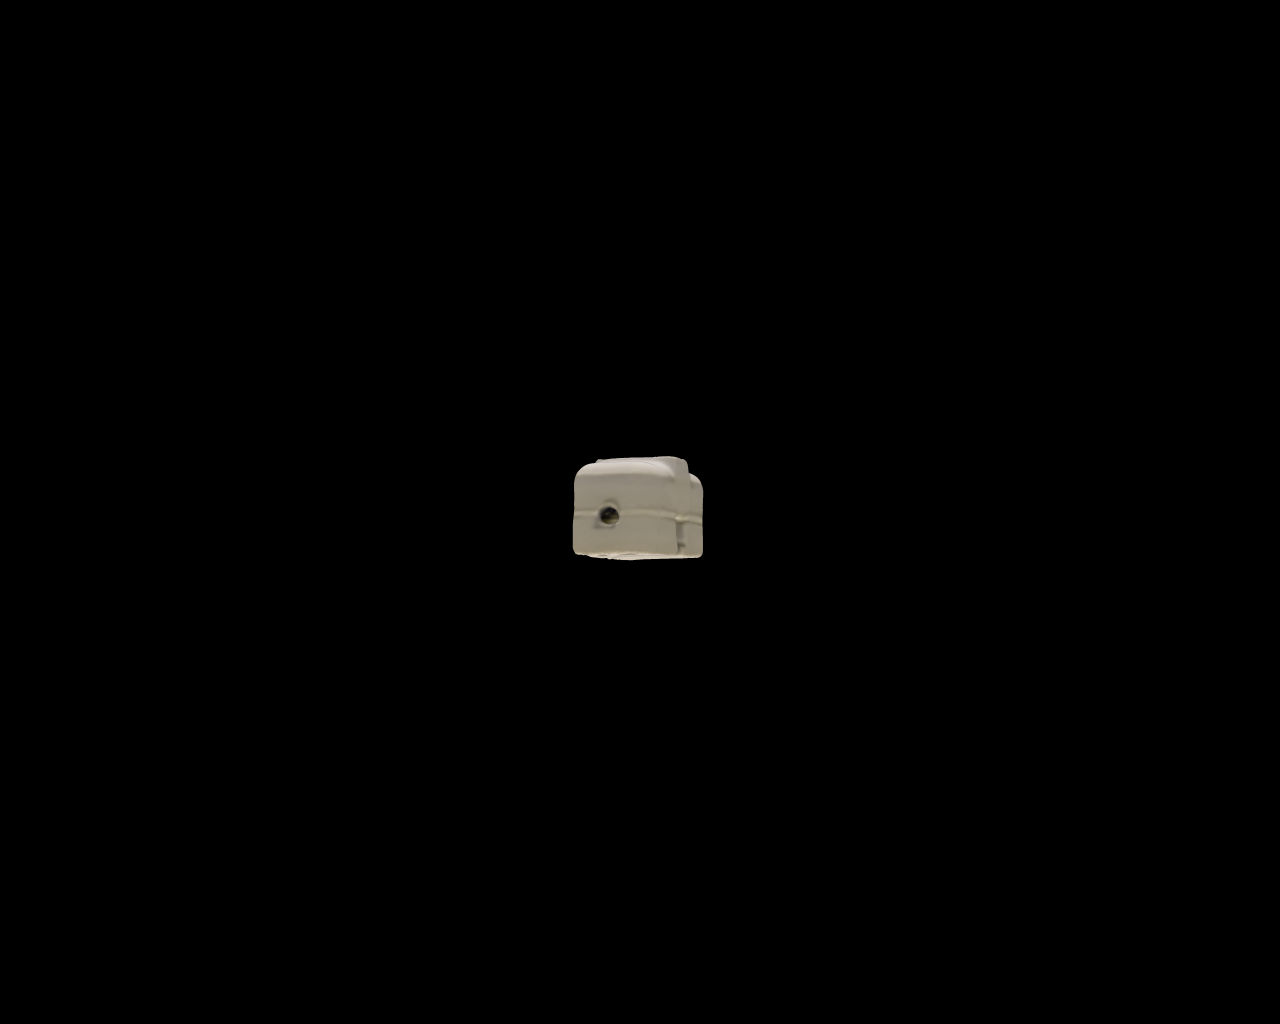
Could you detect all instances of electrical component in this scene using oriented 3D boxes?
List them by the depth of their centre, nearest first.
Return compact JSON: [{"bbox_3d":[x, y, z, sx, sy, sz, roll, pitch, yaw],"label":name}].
[{"bbox_3d":[0.001,-0.003,0.650,0.054,0.059,0.095,-2,-5,24],"label":"electrical component"}]
